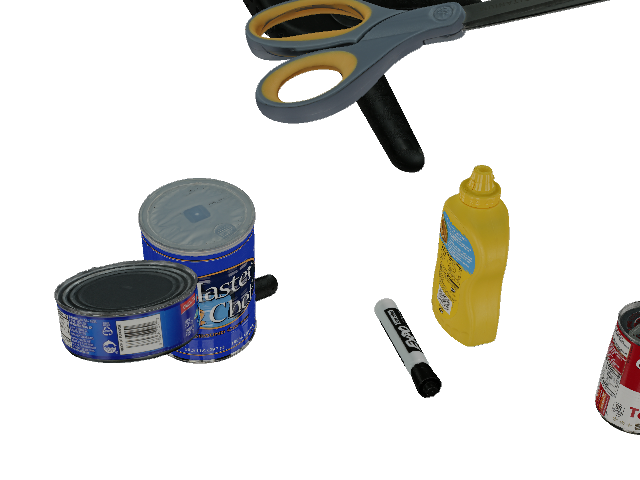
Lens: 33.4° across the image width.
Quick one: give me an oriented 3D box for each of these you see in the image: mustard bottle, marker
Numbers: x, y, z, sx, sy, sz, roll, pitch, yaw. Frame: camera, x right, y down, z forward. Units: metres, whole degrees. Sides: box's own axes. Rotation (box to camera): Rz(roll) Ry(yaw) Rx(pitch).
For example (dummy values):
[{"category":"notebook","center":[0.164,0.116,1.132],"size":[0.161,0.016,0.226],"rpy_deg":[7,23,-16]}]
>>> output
[{"category":"mustard bottle","center":[0.156,0.009,1.095],"size":[0.058,0.192,0.096],"rpy_deg":[-10,37,-15]},{"category":"marker","center":[0.068,0.084,0.837],"size":[0.020,0.020,0.121],"rpy_deg":[0,28,-15]}]

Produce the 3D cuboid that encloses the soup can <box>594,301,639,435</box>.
[{"category":"soup can","center":[0.288,0.114,0.951],"size":[0.068,0.102,0.068],"rpy_deg":[3,35,-2]}]

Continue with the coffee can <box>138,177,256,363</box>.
[{"category":"coffee can","center":[-0.110,0.028,0.981],"size":[0.103,0.140,0.103],"rpy_deg":[1,41,-1]}]

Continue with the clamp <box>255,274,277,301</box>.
[{"category":"clamp","center":[-0.129,0.076,1.220],"size":[0.120,0.039,0.171],"rpy_deg":[-1,29,28]}]

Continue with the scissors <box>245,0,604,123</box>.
[{"category":"scissors","center":[0.051,-0.096,0.531],"size":[0.202,0.096,0.016],"rpy_deg":[3,-37,21]}]

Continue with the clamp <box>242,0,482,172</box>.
[{"category":"clamp","center":[0.016,-0.152,0.764],"size":[0.209,0.164,0.036],"rpy_deg":[25,-28,-15]}]

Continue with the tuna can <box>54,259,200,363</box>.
[{"category":"tuna can","center":[-0.116,0.042,0.648],"size":[0.086,0.034,0.086],"rpy_deg":[-3,19,1]}]
